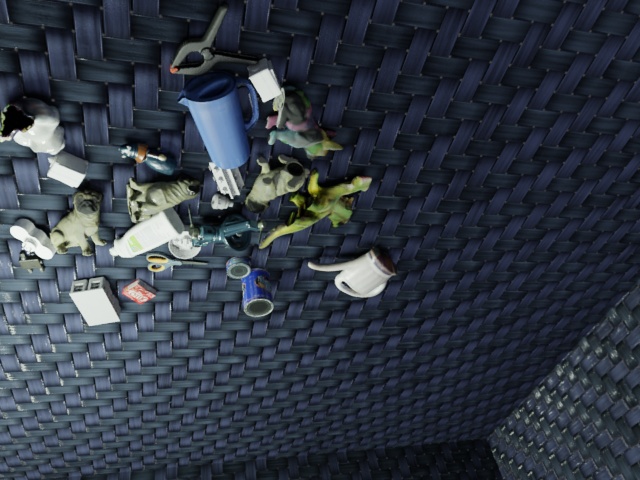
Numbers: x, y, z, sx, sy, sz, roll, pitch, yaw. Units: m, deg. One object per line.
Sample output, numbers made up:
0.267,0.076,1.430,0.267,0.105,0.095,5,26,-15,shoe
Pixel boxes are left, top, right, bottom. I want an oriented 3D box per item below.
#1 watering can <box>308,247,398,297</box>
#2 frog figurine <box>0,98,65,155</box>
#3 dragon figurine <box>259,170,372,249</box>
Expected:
0.138,0.110,1.866,0.222,0.106,0.343,-39,132,22,watering can
-0.697,-0.281,1.280,0.136,0.124,0.159,-38,168,12,frog figurine
0.005,-0.083,1.647,0.241,0.125,0.404,19,129,-40,dragon figurine
